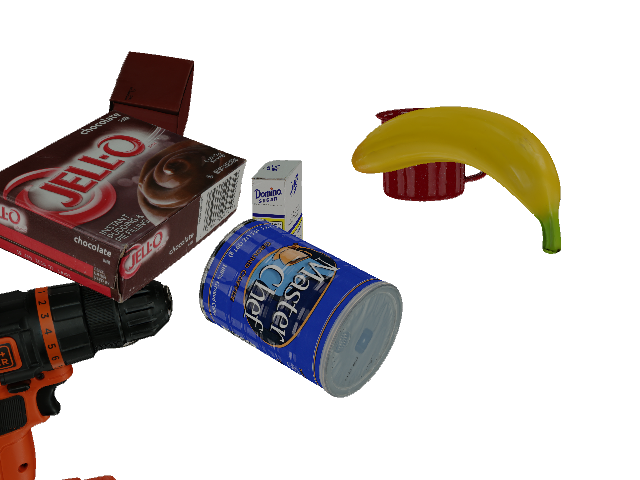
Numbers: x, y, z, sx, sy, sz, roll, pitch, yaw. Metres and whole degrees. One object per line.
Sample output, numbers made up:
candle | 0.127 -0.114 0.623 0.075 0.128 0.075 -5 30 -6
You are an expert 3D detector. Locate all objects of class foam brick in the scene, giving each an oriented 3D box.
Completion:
foam brick | -0.129 -0.101 0.812 0.053 0.051 0.078 9 38 -3

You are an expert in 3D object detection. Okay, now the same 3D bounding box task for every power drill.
power drill | -0.177 0.118 0.703 0.184 0.188 0.057 -12 25 -8

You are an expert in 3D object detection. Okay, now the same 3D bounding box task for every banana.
banana | 0.090 -0.055 0.699 0.037 0.069 0.198 23 4 -40

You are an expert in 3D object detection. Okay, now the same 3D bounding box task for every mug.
mug | 0.114 -0.086 1.055 0.117 0.081 0.093 0 14 10

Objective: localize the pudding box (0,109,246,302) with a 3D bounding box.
pudding box | -0.106 -0.022 0.554 0.090 0.039 0.113 22 33 19

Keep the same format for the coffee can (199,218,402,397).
coffee can | -0.017 0.055 0.899 0.140 0.103 0.102 27 15 31

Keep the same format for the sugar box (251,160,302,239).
sugar box | -0.048 0.004 1.207 0.048 0.176 0.093 1 16 10

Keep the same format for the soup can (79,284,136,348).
soup can | -0.219 0.053 1.115 0.068 0.102 0.068 4 22 -2
